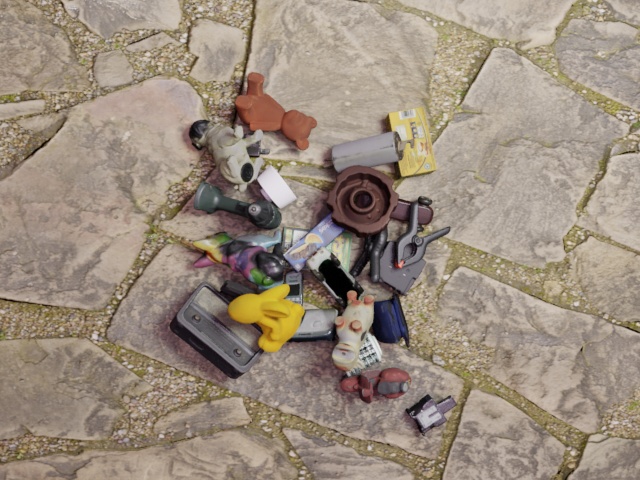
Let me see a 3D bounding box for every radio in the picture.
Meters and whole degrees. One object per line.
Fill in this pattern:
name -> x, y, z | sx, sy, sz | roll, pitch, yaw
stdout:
radio -> -0.246, 0.225, 1.321 | 0.229, 0.073, 0.131 | 40, 49, -3

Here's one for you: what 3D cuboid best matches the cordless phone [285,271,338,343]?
cordless phone -> -0.026, 0.166, 1.358 | 0.147, 0.088, 0.184 | -6, 73, 18

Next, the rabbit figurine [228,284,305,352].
rabbit figurine -> -0.129, 0.175, 1.255 | 0.173, 0.162, 0.122 | 27, 45, -36

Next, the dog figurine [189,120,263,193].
dog figurine -> -0.250, -0.213, 1.346 | 0.191, 0.121, 0.172 | 9, 86, 33

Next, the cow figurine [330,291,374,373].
cow figurine -> 0.076, 0.232, 1.296 | 0.086, 0.195, 0.127 | 6, 129, 20

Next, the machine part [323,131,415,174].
machine part -> 0.119, -0.219, 1.348 | 0.243, 0.079, 0.079 | -10, 89, 25

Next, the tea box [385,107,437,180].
tea box -> 0.234, -0.248, 1.391 | 0.098, 0.068, 0.169 | -10, 90, -2

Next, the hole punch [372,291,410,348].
hole punch -> 0.171, 0.201, 1.356 | 0.092, 0.116, 0.142 | -13, 89, 5

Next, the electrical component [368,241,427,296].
electrical component -> 0.204, 0.063, 1.386 | 0.115, 0.058, 0.134 | 28, 88, -3

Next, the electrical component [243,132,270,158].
electrical component -> -0.176, -0.248, 1.398 | 0.094, 0.021, 0.063 | 4, 87, -2

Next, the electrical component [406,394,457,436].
electrical component -> 0.290, 0.437, 1.381 | 0.119, 0.048, 0.075 | -37, 90, -3

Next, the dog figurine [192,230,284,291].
dog figurine -> -0.202, 0.048, 1.320 | 0.219, 0.192, 0.108 | -1, 129, -8

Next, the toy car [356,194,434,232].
toy car -> 0.194, -0.083, 1.392 | 0.202, 0.053, 0.089 | 12, 108, 0

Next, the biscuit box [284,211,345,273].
biscuit box -> -0.003, -0.004, 1.361 | 0.202, 0.063, 0.059 | -43, 88, -7

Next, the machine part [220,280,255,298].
machine part -> -0.209, 0.123, 1.327 | 0.084, 0.139, 0.039 | 17, 81, -17

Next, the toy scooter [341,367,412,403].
toy scooter -> 0.145, 0.362, 1.335 | 0.184, 0.135, 0.075 | -3, 87, -4

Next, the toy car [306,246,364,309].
toy car -> 0.041, 0.099, 1.349 | 0.073, 0.056, 0.201 | -43, 123, -5

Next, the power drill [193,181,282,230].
power drill -> -0.197, -0.082, 1.302 | 0.207, 0.232, 0.086 | 11, 87, 15

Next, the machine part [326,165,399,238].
machine part -> 0.104, -0.094, 1.319 | 0.179, 0.056, 0.179 | 0, 74, 0

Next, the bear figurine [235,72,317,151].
bear figurine -> -0.105, -0.315, 1.352 | 0.196, 0.132, 0.120 | 21, 66, 5
